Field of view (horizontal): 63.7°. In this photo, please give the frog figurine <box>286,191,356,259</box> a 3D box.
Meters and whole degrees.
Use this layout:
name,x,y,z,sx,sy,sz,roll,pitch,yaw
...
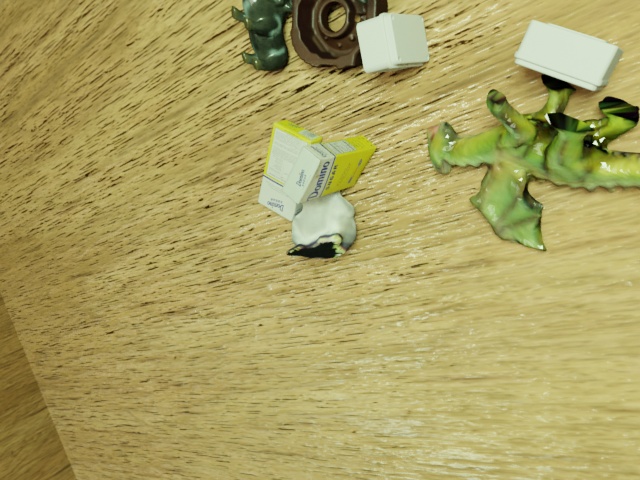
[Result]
name,x,y,z,sx,sy,sz,roll,pitch,yaw
frog figurine,0.003,-0.049,0.976,0.135,0.122,0.163,-31,51,46

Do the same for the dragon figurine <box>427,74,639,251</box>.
name,x,y,z,sx,sy,sz,roll,pitch,yaw
dragon figurine,0.328,-0.086,0.737,0.414,0.124,0.237,35,140,24
